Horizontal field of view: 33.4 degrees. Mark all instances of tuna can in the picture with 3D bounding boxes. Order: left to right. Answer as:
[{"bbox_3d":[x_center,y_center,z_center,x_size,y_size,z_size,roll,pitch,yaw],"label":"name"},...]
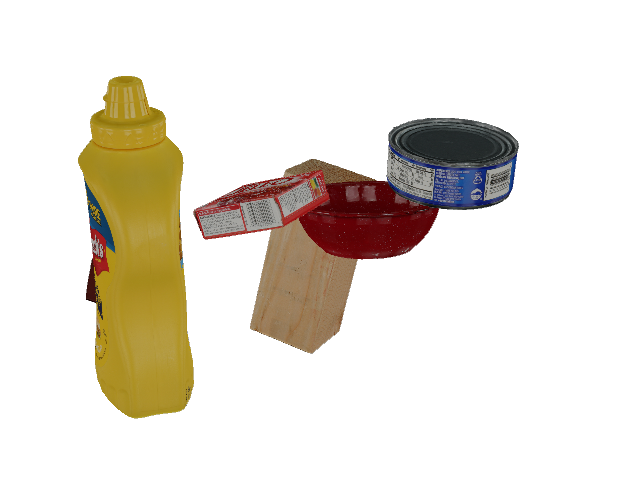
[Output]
[{"bbox_3d":[0.087,-0.052,0.710,0.086,0.034,0.086,2,26,-1],"label":"tuna can"}]

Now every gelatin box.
[{"bbox_3d":[-0.049,-0.030,0.887,0.089,0.030,0.073,-8,15,36],"label":"gelatin box"}]

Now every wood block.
[{"bbox_3d":[-0.010,0.017,1.293,0.090,0.206,0.090,20,21,18],"label":"wood block"}]

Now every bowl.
[{"bbox_3d":[0.047,-0.019,1.075,0.162,0.055,0.162,-2,14,0],"label":"bowl"}]

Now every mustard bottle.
[{"bbox_3d":[-0.106,0.000,0.617,0.058,0.192,0.096,-6,26,-15],"label":"mustard bottle"}]

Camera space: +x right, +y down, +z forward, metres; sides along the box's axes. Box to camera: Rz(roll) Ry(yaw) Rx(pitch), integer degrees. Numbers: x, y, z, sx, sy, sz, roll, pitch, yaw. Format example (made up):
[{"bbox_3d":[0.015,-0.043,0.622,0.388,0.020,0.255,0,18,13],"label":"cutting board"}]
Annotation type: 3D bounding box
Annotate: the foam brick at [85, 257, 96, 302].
[{"bbox_3d":[-0.184,0.037,1.052,0.078,0.051,0.053,19,32,3],"label":"foam brick"}]
